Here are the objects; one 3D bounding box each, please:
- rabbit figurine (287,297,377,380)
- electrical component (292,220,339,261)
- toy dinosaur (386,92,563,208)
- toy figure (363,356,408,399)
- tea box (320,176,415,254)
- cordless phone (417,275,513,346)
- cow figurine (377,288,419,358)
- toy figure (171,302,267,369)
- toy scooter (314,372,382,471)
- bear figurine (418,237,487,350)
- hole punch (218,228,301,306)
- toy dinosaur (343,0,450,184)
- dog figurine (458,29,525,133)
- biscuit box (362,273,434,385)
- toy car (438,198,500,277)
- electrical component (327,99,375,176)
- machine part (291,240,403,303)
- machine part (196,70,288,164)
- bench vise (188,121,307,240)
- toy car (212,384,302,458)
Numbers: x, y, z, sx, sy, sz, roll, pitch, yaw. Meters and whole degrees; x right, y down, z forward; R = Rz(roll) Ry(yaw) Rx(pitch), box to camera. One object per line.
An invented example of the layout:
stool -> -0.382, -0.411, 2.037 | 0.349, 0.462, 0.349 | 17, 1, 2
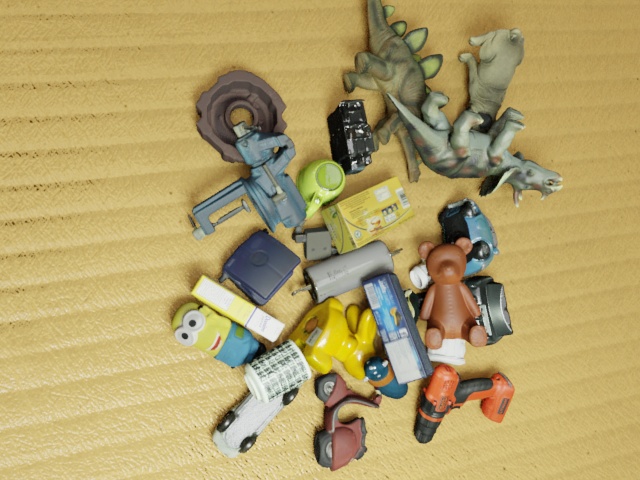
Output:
rabbit figurine -> 0.045, 0.198, 1.051 | 0.173, 0.122, 0.162 | 42, 68, -22
electrical component -> -0.004, -0.002, 1.076 | 0.102, 0.045, 0.078 | -11, 117, -12
toy dinosaur -> 0.289, -0.180, 1.085 | 0.405, 0.131, 0.192 | 10, 122, -13
toy figure -> 0.121, 0.261, 1.030 | 0.064, 0.058, 0.154 | -57, 136, -15
tea box -> 0.097, -0.051, 1.065 | 0.169, 0.068, 0.098 | -24, 91, -32
cordless phone -> 0.296, 0.158, 1.127 | 0.184, 0.089, 0.146 | -12, 90, -3
cow figurine -> 0.162, 0.180, 1.073 | 0.068, 0.098, 0.167 | 4, 85, -19
toy figure -> -0.190, 0.180, 0.998 | 0.180, 0.089, 0.082 | 29, 72, -19
toy scooter -> 0.058, 0.352, 1.048 | 0.135, 0.075, 0.183 | 3, 80, -15
bear figurine -> 0.253, 0.098, 1.040 | 0.120, 0.132, 0.195 | -2, 98, 7
hole punch -> -0.110, 0.050, 1.016 | 0.116, 0.092, 0.142 | 43, 71, -4
toy dinosaur -> 0.152, -0.348, 1.111 | 0.198, 0.105, 0.470 | -21, 100, -22
dog figurine -> 0.366, -0.322, 1.126 | 0.121, 0.172, 0.190 | 3, 78, -2
biscuit box -> 0.145, 0.162, 1.004 | 0.059, 0.062, 0.202 | -24, 75, 22
toy car -> 0.319, -0.003, 1.131 | 0.103, 0.109, 0.161 | 3, 72, -36
electrical component -> 0.060, -0.199, 1.067 | 0.058, 0.115, 0.134 | -9, 86, -12
machine part -> 0.056, 0.061, 1.065 | 0.243, 0.079, 0.079 | -19, 91, -15
machine part -> -0.153, -0.237, 1.050 | 0.179, 0.056, 0.179 | 1, 84, -13
bench vise -> -0.139, -0.089, 0.982 | 0.241, 0.129, 0.223 | -33, 123, -7
toy car -> -0.117, 0.318, 1.017 | 0.073, 0.056, 0.202 | 44, 76, -1
